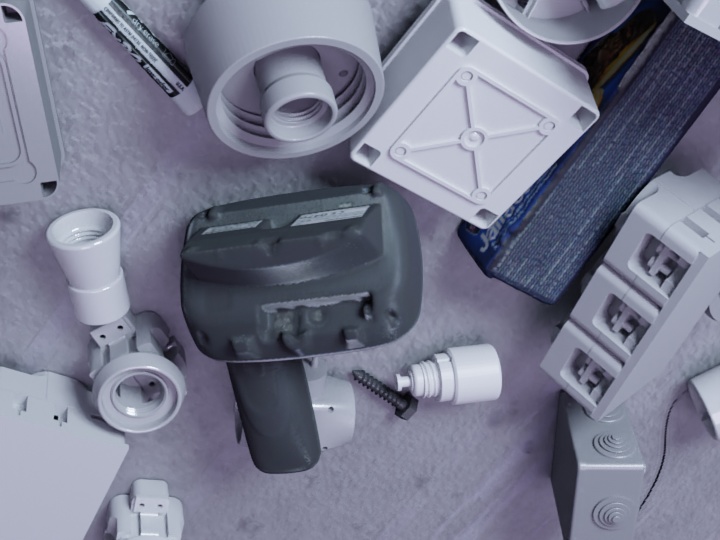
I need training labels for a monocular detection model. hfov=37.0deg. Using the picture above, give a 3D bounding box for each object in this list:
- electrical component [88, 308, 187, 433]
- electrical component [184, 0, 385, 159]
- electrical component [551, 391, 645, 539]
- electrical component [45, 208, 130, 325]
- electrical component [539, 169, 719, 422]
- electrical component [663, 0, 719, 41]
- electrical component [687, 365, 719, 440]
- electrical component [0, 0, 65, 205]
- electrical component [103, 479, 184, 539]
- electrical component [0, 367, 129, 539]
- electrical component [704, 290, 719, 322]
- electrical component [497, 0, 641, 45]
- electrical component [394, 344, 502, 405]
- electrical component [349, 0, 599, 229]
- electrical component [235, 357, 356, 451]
[{"bbox_3d":[-0.143,0.067,0.691,0.058,0.057,0.078,-28,121,3],"label":"electrical component"},{"bbox_3d":[-0.038,-0.105,0.591,0.108,0.060,0.108,-11,150,-7],"label":"electrical component"},{"bbox_3d":[0.174,0.149,0.791,0.048,0.099,0.099,0,120,1],"label":"electrical component"},{"bbox_3d":[-0.163,0.001,0.659,0.044,0.044,0.065,-10,126,-8],"label":"electrical component"},{"bbox_3d":[0.187,0.014,0.704,0.089,0.062,0.150,-25,148,-42],"label":"electrical component"},{"bbox_3d":[0.240,-0.140,0.566,0.186,0.105,0.060,20,120,-22],"label":"electrical component"},{"bbox_3d":[0.281,0.097,0.813,0.047,0.055,0.055,-23,122,4],"label":"electrical component"},{"bbox_3d":[-0.209,-0.095,0.583,0.078,0.057,0.113,-9,120,-9],"label":"electrical component"},{"bbox_3d":[-0.153,0.197,0.762,0.058,0.057,0.078,7,117,-17],"label":"electrical component"},{"bbox_3d":[-0.257,0.112,0.686,0.186,0.060,0.105,20,112,-23],"label":"electrical component"},{"bbox_3d":[0.250,0.006,0.753,0.045,0.055,0.045,-6,120,-10],"label":"electrical component"},{"bbox_3d":[0.113,-0.184,0.607,0.099,0.064,0.099,-6,120,-10],"label":"electrical component"},{"bbox_3d":[0.063,0.075,0.755,0.078,0.040,0.040,-5,120,-11],"label":"electrical component"},{"bbox_3d":[0.064,-0.094,0.636,0.109,0.056,0.108,26,126,-25],"label":"electrical component"},{"bbox_3d":[-0.043,0.082,0.732,0.077,0.043,0.079,2,118,-14],"label":"electrical component"}]
